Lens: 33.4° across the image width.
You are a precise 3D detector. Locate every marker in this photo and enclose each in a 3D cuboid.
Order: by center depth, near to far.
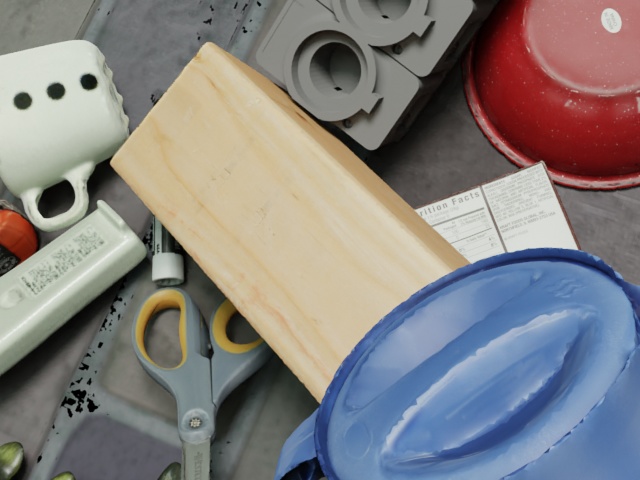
[{"bbox_3d":[-0.092,-0.033,0.648,0.020,0.020,0.121,-6,72,9],"label":"marker"}]

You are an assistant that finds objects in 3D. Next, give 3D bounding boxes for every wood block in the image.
[{"bbox_3d":[-0.003,0.000,0.558,0.090,0.090,0.206,-50,61,10],"label":"wood block"}]

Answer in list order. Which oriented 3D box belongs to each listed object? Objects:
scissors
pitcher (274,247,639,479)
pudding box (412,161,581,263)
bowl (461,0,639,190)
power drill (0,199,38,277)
[{"bbox_3d":[-0.047,0.088,0.558,0.096,0.016,0.202,-18,41,-10],"label":"scissors"},{"bbox_3d":[0.103,0.136,0.448,0.145,0.242,0.149,-43,26,-20],"label":"pitcher"},{"bbox_3d":[0.100,0.024,0.584,0.090,0.039,0.113,-20,68,7],"label":"pudding box"},{"bbox_3d":[0.161,-0.112,0.607,0.162,0.055,0.162,-3,73,9],"label":"bowl"},{"bbox_3d":[-0.281,-0.018,0.658,0.184,0.057,0.188,-45,71,-5],"label":"power drill"}]
